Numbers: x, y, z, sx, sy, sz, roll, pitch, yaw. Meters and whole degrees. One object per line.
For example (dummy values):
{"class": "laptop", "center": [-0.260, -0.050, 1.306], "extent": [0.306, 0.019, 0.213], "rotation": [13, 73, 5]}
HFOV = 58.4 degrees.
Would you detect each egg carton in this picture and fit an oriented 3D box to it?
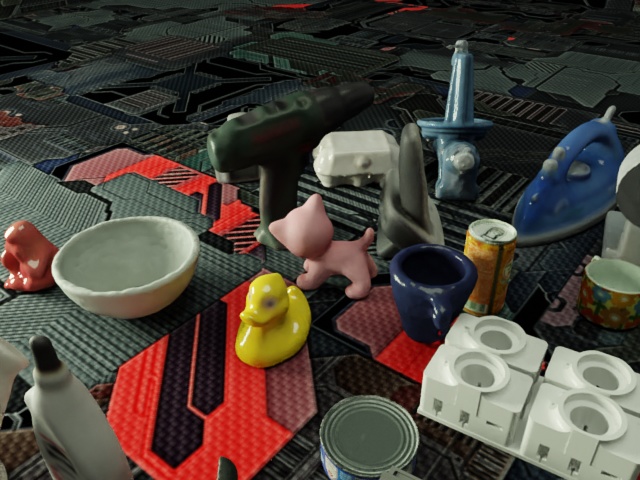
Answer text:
{"class": "egg carton", "center": [0.063, -0.135, 0.956], "extent": [0.150, 0.069, 0.107], "rotation": [-3, 33, -4]}

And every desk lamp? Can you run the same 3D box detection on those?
{"class": "desk lamp", "center": [0.417, -0.058, 0.700], "extent": [0.117, 0.214, 0.203], "rotation": [13, 35, 20]}

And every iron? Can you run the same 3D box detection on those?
{"class": "iron", "center": [0.361, -0.098, 0.828], "extent": [0.118, 0.141, 0.259], "rotation": [28, 42, 36]}

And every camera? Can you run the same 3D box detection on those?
{"class": "camera", "center": [-0.119, -0.175, 0.992], "extent": [0.143, 0.101, 0.136], "rotation": [-8, 34, -12]}

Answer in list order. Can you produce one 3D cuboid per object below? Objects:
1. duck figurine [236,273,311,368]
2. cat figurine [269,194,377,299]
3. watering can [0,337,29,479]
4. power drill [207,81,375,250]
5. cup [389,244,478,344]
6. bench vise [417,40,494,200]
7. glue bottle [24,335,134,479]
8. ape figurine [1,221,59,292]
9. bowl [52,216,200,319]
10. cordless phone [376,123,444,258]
{"class": "duck figurine", "center": [-0.051, 0.074, 0.619], "extent": [0.077, 0.086, 0.105], "rotation": [17, 37, 25]}
{"class": "cat figurine", "center": [0.006, 0.003, 0.700], "extent": [0.127, 0.118, 0.067], "rotation": [7, 34, 11]}
{"class": "watering can", "center": [-0.311, 0.136, 0.429], "extent": [0.100, 0.194, 0.173], "rotation": [10, 34, 16]}
{"class": "power drill", "center": [-0.032, -0.099, 0.774], "extent": [0.230, 0.209, 0.075], "rotation": [-15, 35, -20]}
{"class": "cup", "center": [0.120, 0.072, 0.612], "extent": [0.091, 0.095, 0.117], "rotation": [-1, 33, 0]}
{"class": "bench vise", "center": [0.227, -0.185, 0.892], "extent": [0.121, 0.220, 0.207], "rotation": [-8, 34, -11]}
{"class": "glue bottle", "center": [-0.194, 0.139, 0.442], "extent": [0.078, 0.173, 0.037], "rotation": [16, 37, 24]}
{"class": "ape figurine", "center": [-0.360, 0.017, 0.707], "extent": [0.076, 0.092, 0.077], "rotation": [-20, 37, -26]}
{"class": "bowl", "center": [-0.222, 0.042, 0.682], "extent": [0.167, 0.075, 0.167], "rotation": [0, 33, 0]}
{"class": "cordless phone", "center": [0.124, -0.077, 0.759], "extent": [0.094, 0.185, 0.147], "rotation": [1, 33, 2]}
